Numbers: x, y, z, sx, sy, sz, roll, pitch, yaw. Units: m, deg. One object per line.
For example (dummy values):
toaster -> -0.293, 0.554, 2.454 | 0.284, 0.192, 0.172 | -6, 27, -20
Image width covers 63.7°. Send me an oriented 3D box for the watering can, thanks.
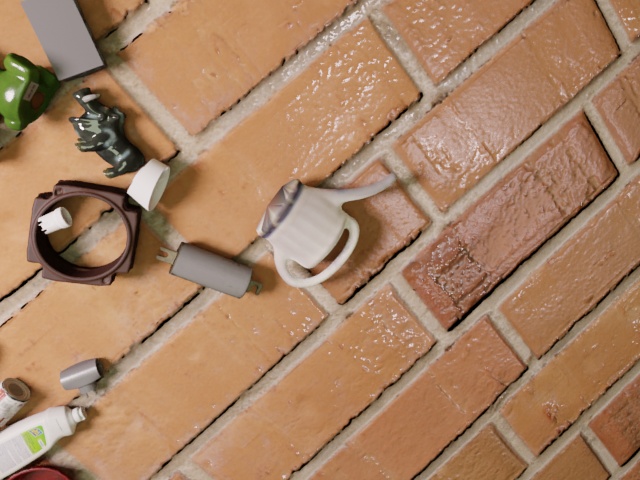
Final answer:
watering can -> 0.004, -0.059, 1.162 | 0.223, 0.347, 0.105 | 35, 1, -17
